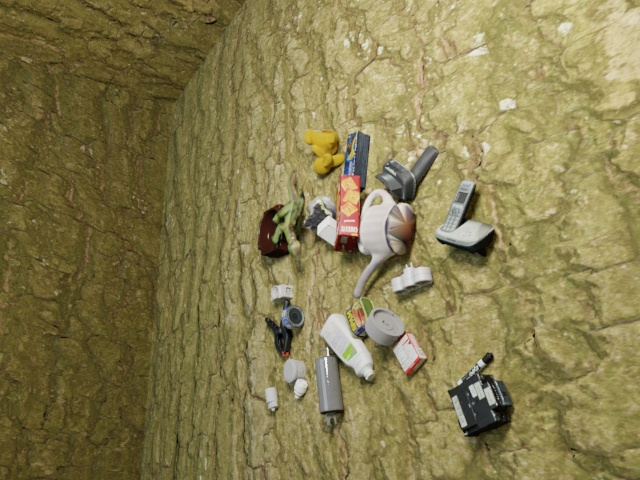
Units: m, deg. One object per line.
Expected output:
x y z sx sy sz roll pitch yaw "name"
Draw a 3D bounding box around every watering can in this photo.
0.185 0.011 1.569 0.223 0.104 0.350 -5 76 58 "watering can"

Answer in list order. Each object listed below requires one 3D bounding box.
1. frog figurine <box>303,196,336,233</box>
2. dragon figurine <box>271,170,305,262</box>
0.006 -0.096 1.903 0.160 0.123 0.136 -59 -21 -80 "frog figurine"
-0.092 -0.114 1.954 0.239 0.122 0.416 143 132 -63 "dragon figurine"
